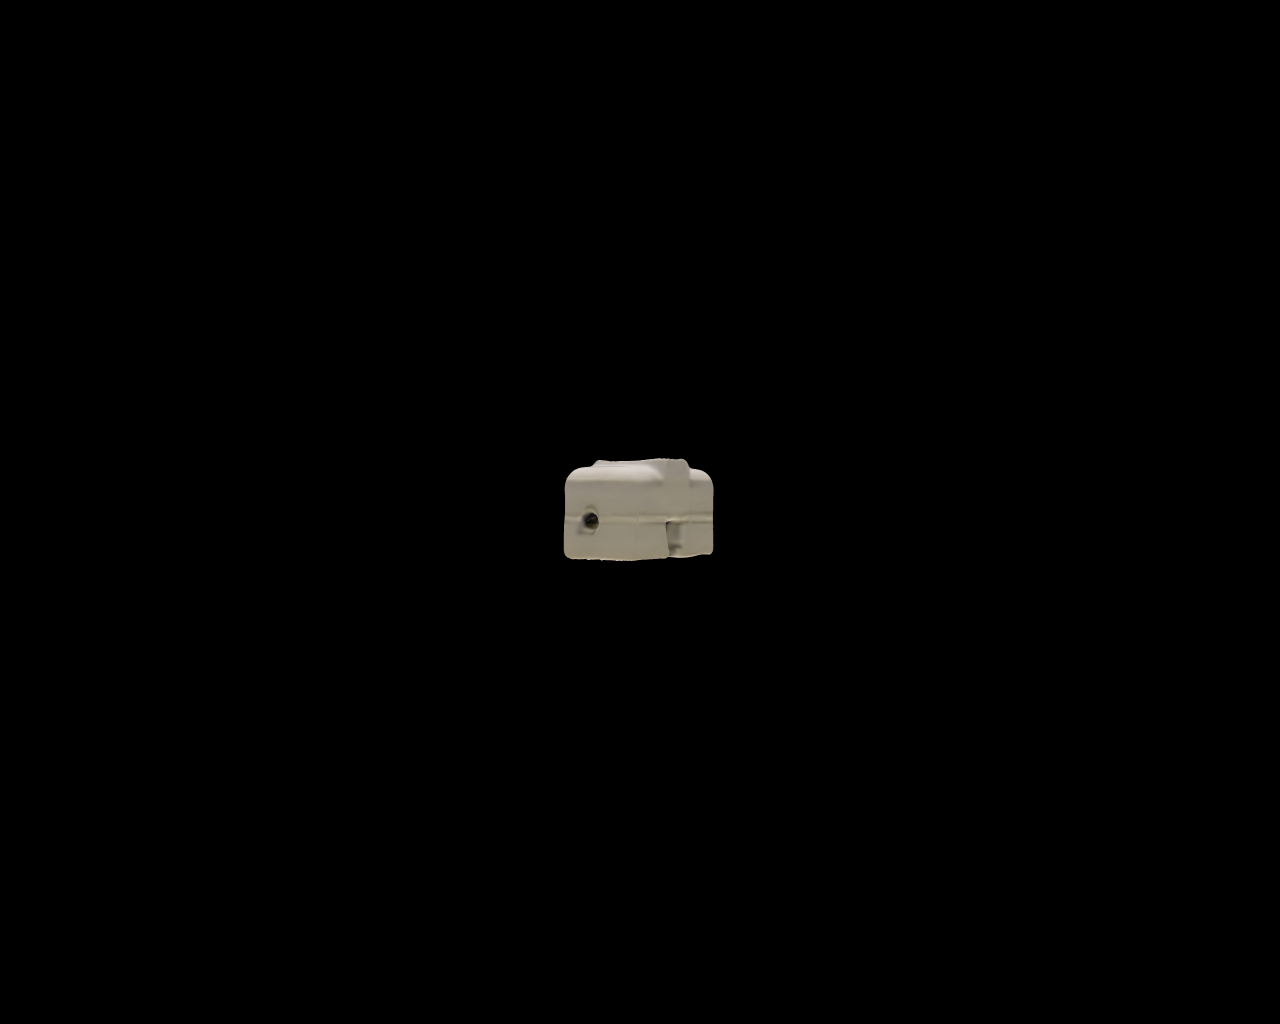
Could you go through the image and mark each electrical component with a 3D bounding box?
[{"bbox_3d":[0.001,-0.003,0.650,0.054,0.059,0.095,0,0,39],"label":"electrical component"}]
